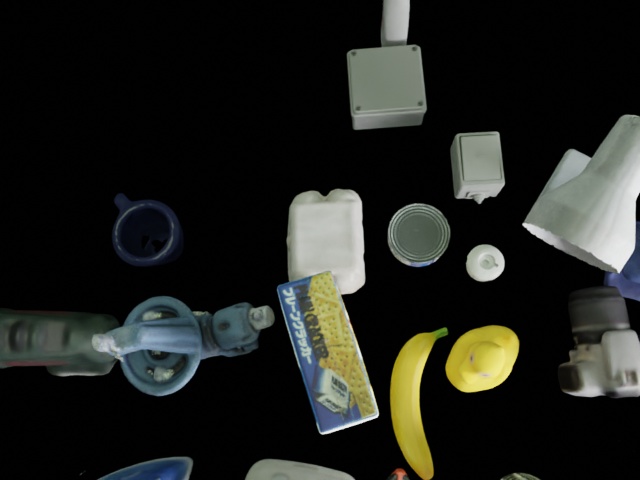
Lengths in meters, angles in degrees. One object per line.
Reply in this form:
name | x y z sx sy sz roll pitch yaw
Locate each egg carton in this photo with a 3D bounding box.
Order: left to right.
egg carton | 0.007 0.003 0.792 0.107 0.069 0.150 -3 76 3

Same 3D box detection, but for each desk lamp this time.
desk lamp | 0.334 -0.051 0.712 0.117 0.213 0.203 30 80 11

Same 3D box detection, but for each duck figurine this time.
duck figurine | 0.213 0.150 0.734 0.104 0.086 0.077 -36 76 -6

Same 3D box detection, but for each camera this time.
camera | 0.378 0.126 0.722 0.143 0.101 0.137 -5 75 2

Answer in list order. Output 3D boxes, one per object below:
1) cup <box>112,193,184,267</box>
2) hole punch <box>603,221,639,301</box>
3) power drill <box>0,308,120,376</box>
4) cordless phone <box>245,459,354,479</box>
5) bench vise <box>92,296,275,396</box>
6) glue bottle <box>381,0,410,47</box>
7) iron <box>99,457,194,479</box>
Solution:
cup | -0.236 -0.009 0.797 0.092 0.095 0.117 -41 77 -7
hole punch | 0.437 0.025 0.749 0.108 0.091 0.101 12 77 7
power drill | -0.347 0.128 0.710 0.229 0.208 0.075 -3 75 3
cordless phone | -0.028 0.315 0.655 0.147 0.185 0.094 6 76 5
bench vise | -0.170 0.107 0.699 0.207 0.220 0.121 -33 76 -5
glue bottle | 0.108 -0.339 0.819 0.037 0.173 0.078 -4 75 3
iron | -0.277 0.351 0.684 0.258 0.141 0.118 -38 76 -6
